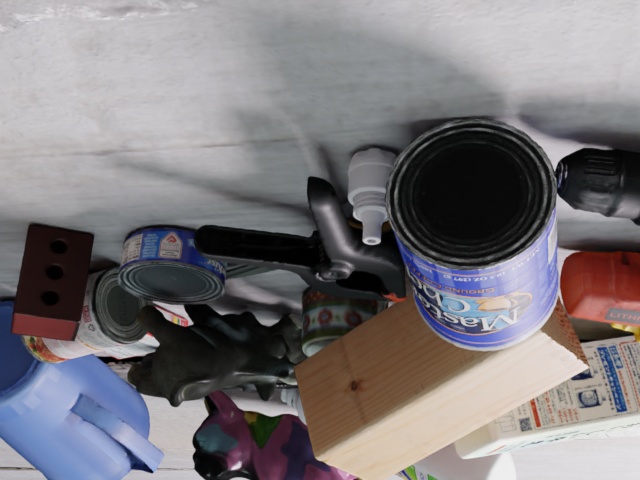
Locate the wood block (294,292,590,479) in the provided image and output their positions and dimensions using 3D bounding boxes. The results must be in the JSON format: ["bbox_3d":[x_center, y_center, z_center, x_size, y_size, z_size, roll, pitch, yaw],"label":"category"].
[{"bbox_3d":[0.091,0.099,0.843,0.206,0.091,0.090,-34,138,22],"label":"wood block"}]

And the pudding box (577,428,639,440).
[{"bbox_3d":[0.287,0.184,1.133,0.114,0.039,0.090,-7,154,27],"label":"pudding box"}]

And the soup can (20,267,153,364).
[{"bbox_3d":[-0.202,0.065,0.921,0.102,0.068,0.068,-16,148,36],"label":"soup can"}]

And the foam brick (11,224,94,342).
[{"bbox_3d":[-0.212,0.034,0.845,0.053,0.078,0.051,9,153,-14],"label":"foam brick"}]

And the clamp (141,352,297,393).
[{"bbox_3d":[-0.072,0.132,1.059,0.210,0.036,0.164,-2,167,6],"label":"clamp"}]

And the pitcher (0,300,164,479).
[{"bbox_3d":[-0.260,0.160,1.060,0.149,0.145,0.243,-19,149,2],"label":"pitcher"}]

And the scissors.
[{"bbox_3d":[-0.005,0.001,0.814,0.202,0.016,0.096,-6,151,21],"label":"scissors"}]

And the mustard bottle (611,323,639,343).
[{"bbox_3d":[0.328,0.065,0.846,0.191,0.058,0.096,3,141,4],"label":"mustard bottle"}]

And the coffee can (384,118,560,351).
[{"bbox_3d":[0.103,0.001,0.693,0.103,0.103,0.140,-2,154,12],"label":"coffee can"}]

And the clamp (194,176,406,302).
[{"bbox_3d":[-0.004,0.010,0.767,0.120,0.039,0.171,-11,150,32],"label":"clamp"}]

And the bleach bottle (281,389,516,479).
[{"bbox_3d":[0.071,0.203,1.095,0.251,0.068,0.102,20,154,29],"label":"bleach bottle"}]

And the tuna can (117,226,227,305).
[{"bbox_3d":[-0.117,0.021,0.853,0.086,0.033,0.086,4,155,1],"label":"tuna can"}]

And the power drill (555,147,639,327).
[{"bbox_3d":[0.228,0.001,0.728,0.184,0.057,0.188,8,156,-3],"label":"power drill"}]

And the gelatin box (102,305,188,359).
[{"bbox_3d":[-0.181,0.083,0.999,0.089,0.030,0.073,-13,152,32],"label":"gelatin box"}]
